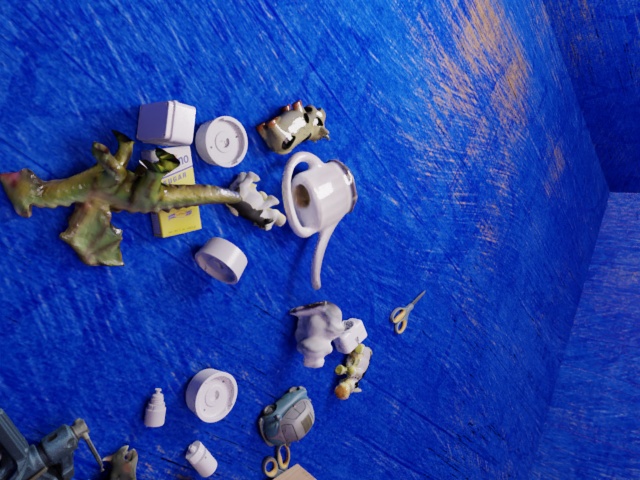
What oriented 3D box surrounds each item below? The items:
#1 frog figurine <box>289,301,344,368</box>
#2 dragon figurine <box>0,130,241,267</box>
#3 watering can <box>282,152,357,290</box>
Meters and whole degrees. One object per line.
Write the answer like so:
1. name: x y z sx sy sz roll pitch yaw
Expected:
1. frog figurine: -0.001 0.240 1.322 0.137 0.160 0.122 -16 -7 16
2. dragon figurine: -0.361 -0.056 0.958 0.407 0.241 0.124 24 14 -38
3. watering can: 0.004 -0.067 1.326 0.104 0.343 0.227 4 25 44
